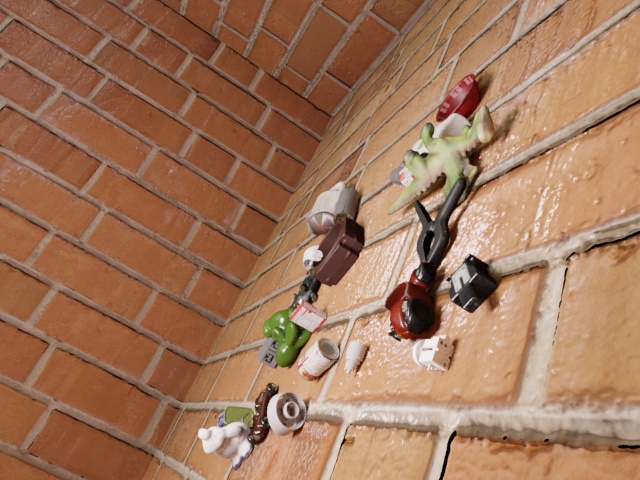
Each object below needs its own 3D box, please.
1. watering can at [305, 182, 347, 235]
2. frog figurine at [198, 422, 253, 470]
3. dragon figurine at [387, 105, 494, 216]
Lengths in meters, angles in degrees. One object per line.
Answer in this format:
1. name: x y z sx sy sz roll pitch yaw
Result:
1. watering can: 0.007 -0.110 2.176 0.103 0.230 0.341 32 -41 -14
2. frog figurine: -0.283 0.583 1.515 0.159 0.125 0.135 32 -44 -11
3. dragon figurine: 0.290 -0.155 1.255 0.122 0.402 0.248 20 32 -15
